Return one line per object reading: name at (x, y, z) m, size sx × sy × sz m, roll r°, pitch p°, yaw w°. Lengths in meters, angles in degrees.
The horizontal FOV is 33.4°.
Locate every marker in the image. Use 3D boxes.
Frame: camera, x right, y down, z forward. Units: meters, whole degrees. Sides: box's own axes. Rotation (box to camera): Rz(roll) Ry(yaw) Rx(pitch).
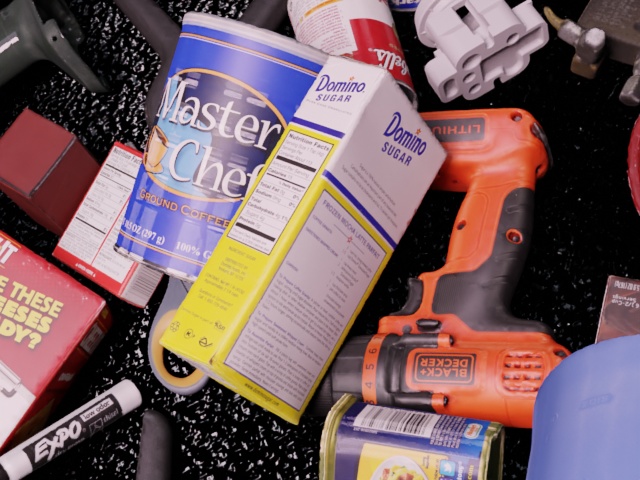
marker at (-0.157, 0.119, 0.623) m, size 0.020 × 0.020 × 0.120 m, roll 36°, pitch 48°, yaw 29°

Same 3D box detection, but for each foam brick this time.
foam brick at (-0.176, -0.039, 0.711) m, size 0.053 × 0.078 × 0.051 m, roll 28°, pitch 74°, yaw 26°

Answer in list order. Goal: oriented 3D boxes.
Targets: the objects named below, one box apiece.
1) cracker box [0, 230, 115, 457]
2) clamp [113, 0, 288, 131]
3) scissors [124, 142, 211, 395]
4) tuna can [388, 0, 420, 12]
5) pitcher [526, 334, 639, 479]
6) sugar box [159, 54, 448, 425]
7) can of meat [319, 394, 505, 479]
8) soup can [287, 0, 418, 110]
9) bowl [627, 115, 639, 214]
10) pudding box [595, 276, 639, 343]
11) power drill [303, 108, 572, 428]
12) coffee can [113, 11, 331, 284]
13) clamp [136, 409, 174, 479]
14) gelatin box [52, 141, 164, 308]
cracker box at (-0.253, 0.087, 0.649) m, size 0.164 × 0.072 × 0.213 m, roll 33°, pitch 76°, yaw 4°
clamp at (-0.084, -0.123, 0.743) m, size 0.164 × 0.036 × 0.210 m, roll 0°, pitch 66°, yaw 10°
scissors at (-0.102, 0.021, 0.692) m, size 0.096 × 0.016 × 0.202 m, roll -45°, pitch 59°, yaw -7°
tuna can at (0.063, -0.202, 0.739) m, size 0.086 × 0.033 × 0.086 m, roll -8°, pitch 62°, yaw 15°
pitcher at (0.140, 0.159, 0.417) m, size 0.145 × 0.149 × 0.242 m, roll 6°, pitch 42°, yaw 17°
sugar box at (-0.004, 0.001, 0.566) m, size 0.048 × 0.093 × 0.176 m, roll 20°, pitch 75°, yaw 35°
can of meat at (0.046, 0.136, 0.542) m, size 0.084 × 0.057 × 0.102 m, roll 6°, pitch 102°, yaw 18°
soup can at (0.019, -0.120, 0.692) m, size 0.068 × 0.068 × 0.102 m, roll -18°, pitch 60°, yaw 9°
bowl at (0.251, -0.032, 0.578) m, size 0.162 × 0.055 × 0.162 m, roll -8°, pitch 62°, yaw 15°
pudding box at (0.198, 0.074, 0.551) m, size 0.114 × 0.039 × 0.090 m, roll 9°, pitch 67°, yaw 22°
power drill at (0.059, 0.018, 0.618) m, size 0.185 × 0.057 × 0.187 m, roll 0°, pitch 66°, yaw 21°
coffee can at (-0.049, -0.047, 0.613) m, size 0.103 × 0.102 × 0.140 m, roll 20°, pitch 94°, yaw 26°
clamp at (-0.101, 0.179, 0.599) m, size 0.120 × 0.039 × 0.172 m, roll -40°, pitch 65°, yaw -10°
gelatin box at (-0.121, -0.011, 0.688) m, size 0.073 × 0.030 × 0.089 m, roll 25°, pitch 84°, yaw 36°
